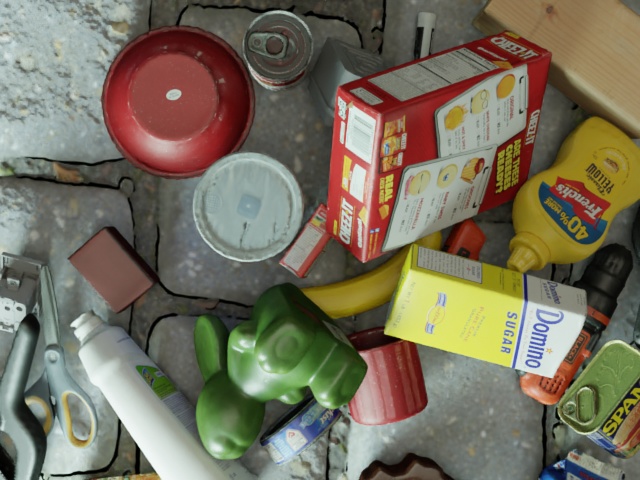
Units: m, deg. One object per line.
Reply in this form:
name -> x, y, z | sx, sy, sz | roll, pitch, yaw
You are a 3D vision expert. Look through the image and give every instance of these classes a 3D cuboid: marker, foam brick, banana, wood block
marker -> 0.104, -0.176, 1.113 | 0.020, 0.020, 0.121 | 7, 92, -2
foam brick -> -0.210, 0.030, 1.096 | 0.051, 0.053, 0.078 | -41, 91, 0
banana -> 0.052, 0.037, 1.108 | 0.198, 0.037, 0.069 | -33, 96, 4
wood block -> 0.268, -0.199, 1.082 | 0.206, 0.090, 0.091 | 37, 92, -2

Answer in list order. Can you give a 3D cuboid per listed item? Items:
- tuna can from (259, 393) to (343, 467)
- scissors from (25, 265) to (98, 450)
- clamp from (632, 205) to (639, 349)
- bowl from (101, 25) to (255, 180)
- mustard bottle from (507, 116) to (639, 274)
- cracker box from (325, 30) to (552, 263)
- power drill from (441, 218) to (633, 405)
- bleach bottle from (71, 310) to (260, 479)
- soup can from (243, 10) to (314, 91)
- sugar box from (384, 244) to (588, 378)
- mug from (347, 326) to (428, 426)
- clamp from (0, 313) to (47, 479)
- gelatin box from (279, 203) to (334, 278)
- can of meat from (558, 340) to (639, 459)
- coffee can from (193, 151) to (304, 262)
tuna can -> -0.020, 0.191, 1.089 | 0.086, 0.086, 0.034 | -40, 90, 0
scissors -> -0.288, 0.128, 1.093 | 0.096, 0.016, 0.202 | -15, 106, 8
clamp -> 0.352, 0.032, 1.097 | 0.120, 0.039, 0.171 | -14, 88, -40
bowl -> -0.147, -0.143, 1.091 | 0.162, 0.055, 0.162 | 0, 91, -2
mustard bottle -> 0.248, -0.033, 1.066 | 0.096, 0.058, 0.191 | 46, 66, -2
cracker box -> 0.110, -0.092, 1.011 | 0.213, 0.072, 0.164 | -23, 135, -30
power drill -> 0.211, 0.052, 1.103 | 0.187, 0.057, 0.184 | 30, 89, -1
bleach bottle -> -0.165, 0.177, 1.089 | 0.068, 0.102, 0.251 | -39, 84, 5
soup can -> -0.041, -0.187, 1.068 | 0.068, 0.102, 0.068 | 0, 92, -2
sugar box -> 0.159, 0.070, 1.032 | 0.176, 0.048, 0.093 | 16, 130, -1
mug -> 0.053, 0.140, 1.094 | 0.117, 0.093, 0.081 | -9, 98, 29
clamp -> -0.322, 0.170, 1.081 | 0.165, 0.036, 0.210 | -14, 103, 26
gelatin box -> -0.007, 0.001, 1.081 | 0.030, 0.089, 0.073 | 36, 90, 3
can of meat -> 0.306, 0.166, 1.093 | 0.083, 0.058, 0.102 | 37, 91, -38
coffee can -> -0.068, -0.033, 1.053 | 0.103, 0.140, 0.103 | 0, 92, -1
